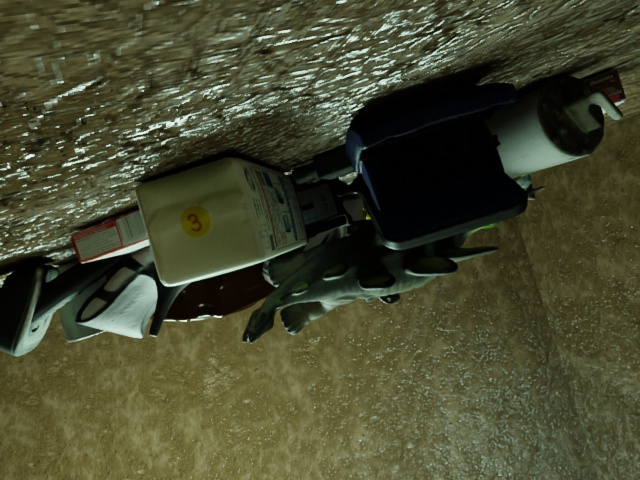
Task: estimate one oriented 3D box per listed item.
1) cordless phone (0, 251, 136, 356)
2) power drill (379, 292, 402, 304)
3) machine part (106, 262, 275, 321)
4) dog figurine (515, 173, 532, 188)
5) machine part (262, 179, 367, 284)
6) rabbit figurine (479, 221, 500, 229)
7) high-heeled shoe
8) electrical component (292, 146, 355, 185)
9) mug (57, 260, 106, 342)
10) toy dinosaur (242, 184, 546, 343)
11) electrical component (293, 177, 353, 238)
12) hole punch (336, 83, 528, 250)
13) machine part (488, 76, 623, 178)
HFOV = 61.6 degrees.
[{"bbox_3d":[-0.301,0.051,0.643,0.184,0.088,0.146,-34,-175,-17],"label":"cordless phone"},{"bbox_3d":[0.091,0.030,0.854,0.232,0.086,0.207,-31,-170,-1],"label":"power drill"},{"bbox_3d":[-0.177,0.048,0.762,0.202,0.087,0.201,5,-168,26],"label":"machine part"},{"bbox_3d":[0.341,-0.143,1.047,0.192,0.108,0.219,-15,177,21],"label":"dog figurine"},{"bbox_3d":[-0.002,-0.002,0.745,0.179,0.056,0.179,-45,155,-29],"label":"machine part"},{"bbox_3d":[0.215,-0.080,0.821,0.159,0.121,0.170,23,-164,-16],"label":"rabbit figurine"},{"bbox_3d":[-0.212,0.038,0.630,0.086,0.145,0.249,26,160,-38],"label":"high-heeled shoe"},{"bbox_3d":[0.022,-0.074,0.516,0.094,0.021,0.063,-18,-179,17],"label":"electrical component"},{"bbox_3d":[-0.329,0.079,0.772,0.081,0.107,0.109,-16,-175,10],"label":"mug"},{"bbox_3d":[0.104,0.010,0.629,0.471,0.105,0.199,-25,-177,-41],"label":"toy dinosaur"},{"bbox_3d":[-0.030,-0.034,0.610,0.119,0.074,0.048,-15,-179,-10],"label":"electrical component"},{"bbox_3d":[0.077,-0.067,0.391,0.142,0.092,0.116,-20,-149,1],"label":"hole punch"},{"bbox_3d":[0.195,-0.102,0.550,0.079,0.079,0.243,-18,-179,-19],"label":"machine part"}]
